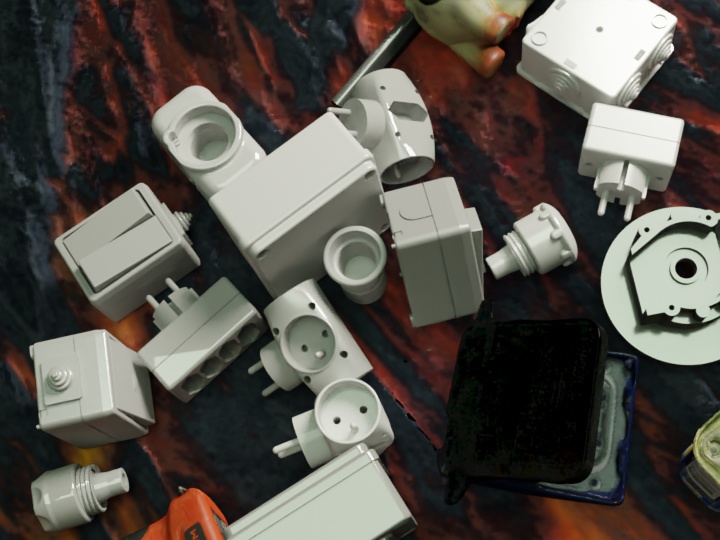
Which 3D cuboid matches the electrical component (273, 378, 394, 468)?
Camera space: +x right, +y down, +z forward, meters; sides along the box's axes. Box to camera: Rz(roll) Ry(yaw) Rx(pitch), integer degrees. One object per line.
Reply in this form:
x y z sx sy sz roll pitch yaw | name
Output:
-0.020 0.110 0.729 0.079 0.077 0.043 -22 70 -1 | electrical component

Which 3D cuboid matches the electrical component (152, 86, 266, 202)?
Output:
-0.111 -0.090 0.818 0.054 0.059 0.095 -40 71 -7 | electrical component

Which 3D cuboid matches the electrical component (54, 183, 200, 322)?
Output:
-0.168 -0.018 0.799 0.096 0.061 0.061 -35 71 -5 | electrical component

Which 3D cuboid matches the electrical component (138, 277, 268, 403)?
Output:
-0.125 0.038 0.782 0.083 0.047 0.075 -42 71 -8 | electrical component

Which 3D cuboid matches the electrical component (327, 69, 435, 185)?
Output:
0.011 -0.108 0.805 0.079 0.043 0.077 -1 65 -36 | electrical component

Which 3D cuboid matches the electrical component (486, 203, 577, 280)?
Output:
0.121 -0.015 0.773 0.062 0.048 0.048 -29 70 4 | electrical component

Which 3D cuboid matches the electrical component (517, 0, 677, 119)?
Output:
0.180 -0.170 0.815 0.100 0.048 0.099 37 79 17 | electrical component

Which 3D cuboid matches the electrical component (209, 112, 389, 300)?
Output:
-0.039 -0.041 0.767 0.109 0.108 0.056 -37 69 -6 | electrical component

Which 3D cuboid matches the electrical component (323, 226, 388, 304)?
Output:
0.000 0.000 0.770 0.044 0.065 0.044 -2 72 6 | electrical component

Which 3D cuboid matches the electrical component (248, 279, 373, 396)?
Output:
-0.044 0.060 0.764 0.079 0.044 0.077 -35 83 14 | electrical component

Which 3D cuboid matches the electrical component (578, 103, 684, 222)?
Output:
0.192 -0.072 0.781 0.066 0.047 0.076 13 73 11 | electrical component

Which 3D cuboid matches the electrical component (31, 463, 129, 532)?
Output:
-0.194 0.156 0.753 0.062 0.043 0.043 -17 70 0 | electrical component

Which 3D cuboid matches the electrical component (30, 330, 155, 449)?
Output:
-0.185 0.082 0.748 0.061 0.096 0.061 -12 70 3 | electrical component

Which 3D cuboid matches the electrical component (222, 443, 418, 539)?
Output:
-0.022 0.168 0.693 0.109 0.108 0.056 -32 73 -4 | electrical component

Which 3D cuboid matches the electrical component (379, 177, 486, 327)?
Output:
0.056 -0.008 0.755 0.061 0.096 0.061 -14 41 2 | electrical component
